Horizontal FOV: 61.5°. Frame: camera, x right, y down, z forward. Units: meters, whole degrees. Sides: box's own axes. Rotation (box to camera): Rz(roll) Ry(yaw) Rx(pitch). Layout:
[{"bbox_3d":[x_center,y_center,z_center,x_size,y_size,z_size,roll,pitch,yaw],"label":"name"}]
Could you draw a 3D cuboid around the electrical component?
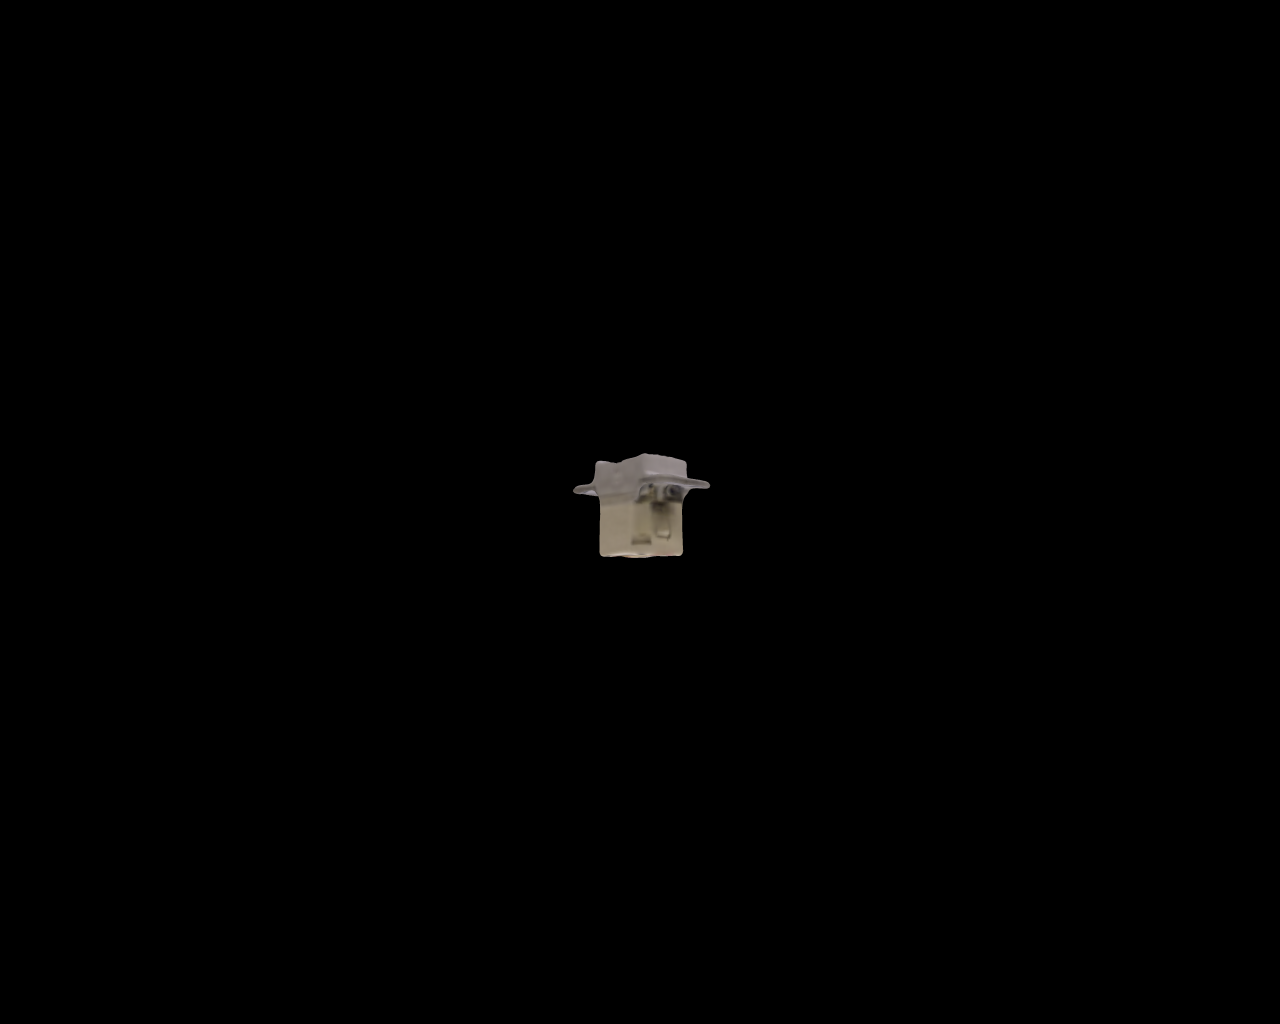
[{"bbox_3d":[0.001,-0.003,0.650,0.042,0.063,0.081,6,-9,-43],"label":"electrical component"}]
